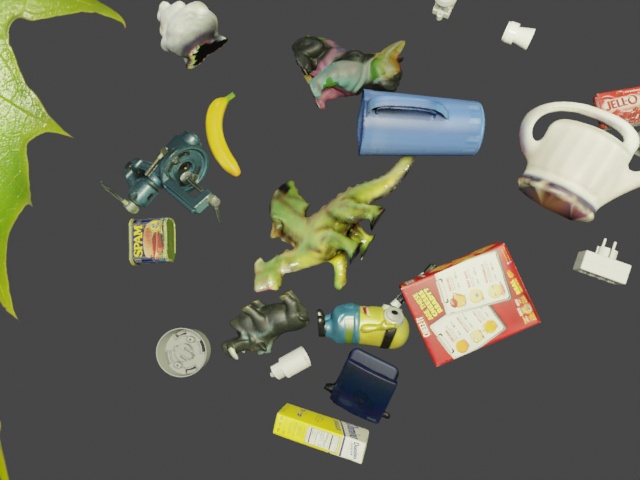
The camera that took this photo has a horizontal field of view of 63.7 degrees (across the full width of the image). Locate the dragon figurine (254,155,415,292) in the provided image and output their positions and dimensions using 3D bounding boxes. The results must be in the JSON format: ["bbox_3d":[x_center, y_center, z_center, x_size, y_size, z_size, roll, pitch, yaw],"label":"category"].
[{"bbox_3d":[0.003,-0.053,1.060,0.244,0.120,0.415,26,73,18],"label":"dragon figurine"}]

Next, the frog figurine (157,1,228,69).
[{"bbox_3d":[-0.307,-0.483,1.155,0.136,0.124,0.159,-39,90,22],"label":"frog figurine"}]

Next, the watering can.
[{"bbox_3d":[0.531,-0.131,0.974,0.350,0.103,0.225,32,88,22],"label":"watering can"}]
